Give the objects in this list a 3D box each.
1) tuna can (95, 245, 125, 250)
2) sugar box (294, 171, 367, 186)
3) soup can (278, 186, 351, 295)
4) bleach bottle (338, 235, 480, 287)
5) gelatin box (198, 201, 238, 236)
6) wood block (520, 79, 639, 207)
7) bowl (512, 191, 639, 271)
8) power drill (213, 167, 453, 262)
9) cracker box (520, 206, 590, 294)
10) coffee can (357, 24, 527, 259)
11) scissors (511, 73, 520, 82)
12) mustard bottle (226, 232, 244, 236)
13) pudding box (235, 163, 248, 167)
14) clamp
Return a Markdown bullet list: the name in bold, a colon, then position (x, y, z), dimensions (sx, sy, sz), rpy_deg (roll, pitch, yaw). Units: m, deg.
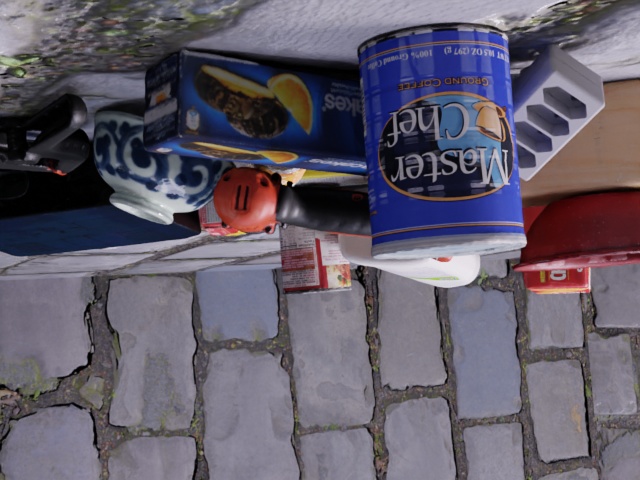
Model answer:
- **tuna can**: position (-0.229, -0.032, 1.135), dimensions (0.086, 0.086, 0.033), rpy_deg (-5, 177, 15)
- **sugar box**: position (0.045, -0.080, 1.043), dimensions (0.176, 0.048, 0.093), rpy_deg (-7, 177, 2)
- **soup can**: position (-0.007, 0.001, 1.048), dimensions (0.068, 0.102, 0.068), rpy_deg (-5, 178, 0)
- **bleach bottle**: position (0.104, 0.012, 1.107), dimensions (0.103, 0.068, 0.250), rpy_deg (4, 171, 20)
- **gelatin box**: position (-0.098, -0.051, 0.996), dimensions (0.030, 0.089, 0.073), rpy_deg (-5, 175, 1)
- **wood block**: position (0.198, -0.078, 0.923), dimensions (0.206, 0.090, 0.090), rpy_deg (-5, 174, 13)
- **bowl**: position (0.243, -0.008, 0.916), dimensions (0.162, 0.055, 0.162), rpy_deg (-4, 174, -1)
- **power drill**: position (0.013, -0.021, 0.850), dimensions (0.187, 0.057, 0.184), rpy_deg (6, -178, 2)
- **cracker box**: position (0.263, -0.023, 1.189), dimensions (0.072, 0.164, 0.213), rpy_deg (-2, 175, 14)
- **coffee can**: position (0.080, -0.061, 0.712), dimensions (0.103, 0.140, 0.103), rpy_deg (-4, 175, -1)
- **scissors**: position (0.090, -0.114, 0.844), dimensions (0.202, 0.016, 0.096), rpy_deg (-3, 175, 2)
- **mustard bottle**: position (-0.112, -0.042, 1.282), dimensions (0.096, 0.058, 0.191), rpy_deg (-4, 175, 2)
- **pudding box**: position (-0.103, -0.064, 1.132), dimensions (0.113, 0.039, 0.090), rpy_deg (-1, 175, -23)
- **clamp**: position (-0.251, -0.079, 0.848), dimensions (0.164, 0.036, 0.210), rpy_deg (-3, 176, -2)
